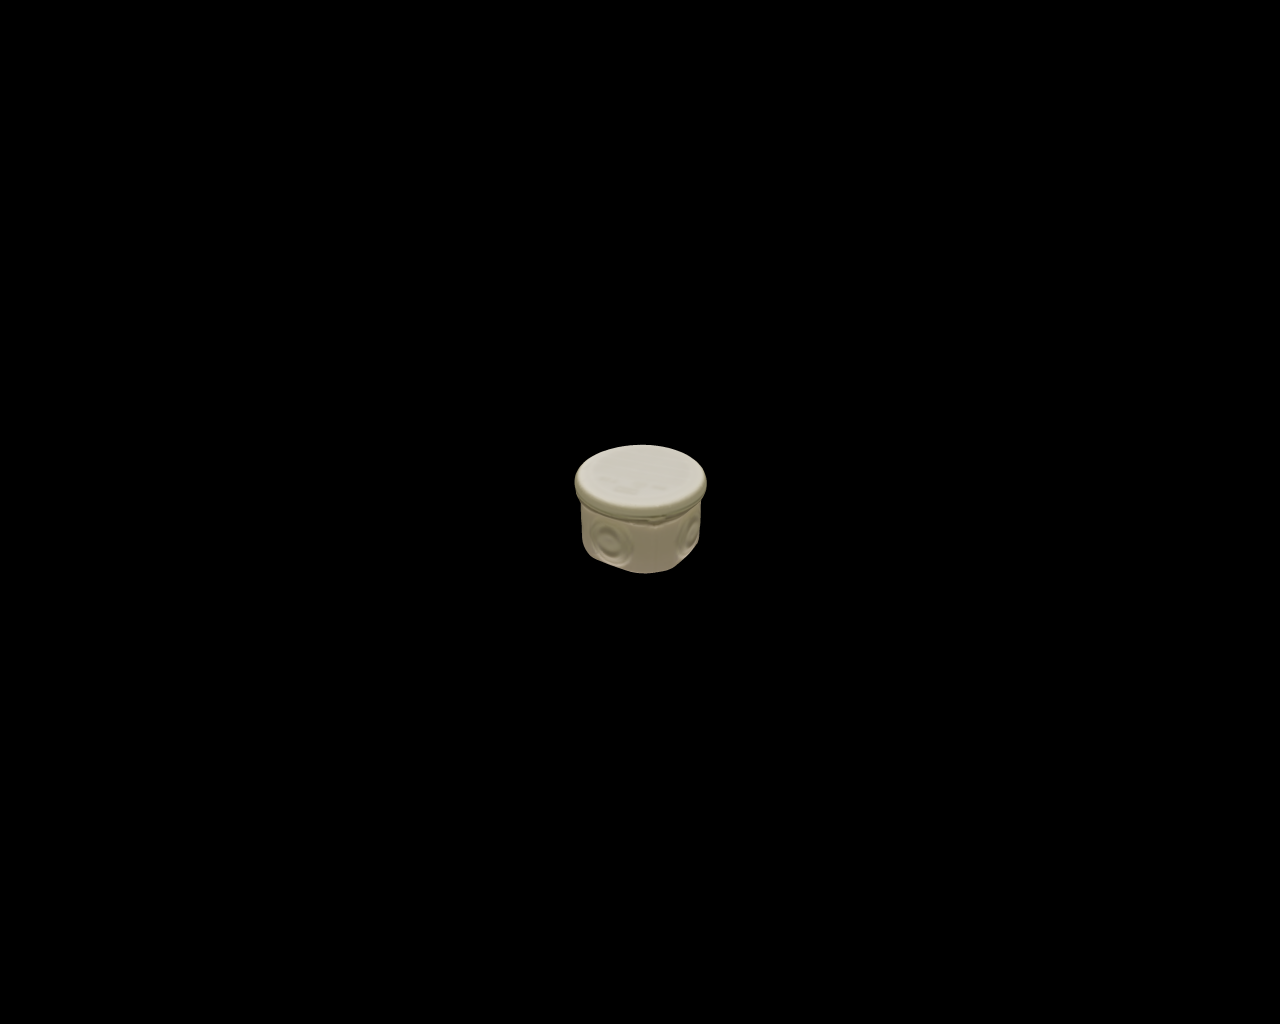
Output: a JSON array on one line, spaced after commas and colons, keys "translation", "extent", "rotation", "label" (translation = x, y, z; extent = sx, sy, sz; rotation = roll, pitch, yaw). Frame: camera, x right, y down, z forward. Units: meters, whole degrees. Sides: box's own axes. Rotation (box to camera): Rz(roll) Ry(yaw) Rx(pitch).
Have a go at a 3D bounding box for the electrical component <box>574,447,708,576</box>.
[{"translation": [0.001, -0.003, 0.650], "extent": [0.080, 0.050, 0.080], "rotation": [0, 31, 0], "label": "electrical component"}]
